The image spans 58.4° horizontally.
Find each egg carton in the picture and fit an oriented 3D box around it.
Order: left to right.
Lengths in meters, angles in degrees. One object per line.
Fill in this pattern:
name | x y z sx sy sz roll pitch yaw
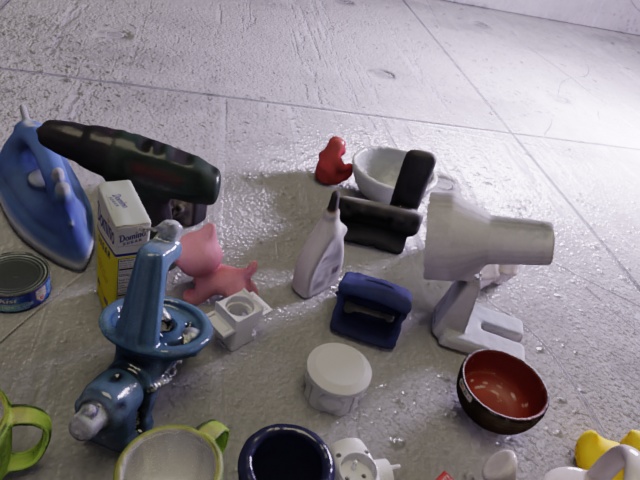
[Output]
egg carton | 0.263 0.016 0.975 0.107 0.069 0.150 -11 43 -30

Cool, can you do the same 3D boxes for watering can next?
watering can | 0.237 0.263 0.533 0.173 0.194 0.101 13 36 -2

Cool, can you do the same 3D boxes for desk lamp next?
desk lamp | 0.220 0.047 0.798 0.203 0.213 0.118 17 36 5

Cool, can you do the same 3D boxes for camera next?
camera | -0.266 -0.079 0.901 0.142 0.101 0.137 31 40 22

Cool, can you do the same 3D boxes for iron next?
iron | -0.392 -0.083 0.830 0.119 0.141 0.257 -17 46 -35

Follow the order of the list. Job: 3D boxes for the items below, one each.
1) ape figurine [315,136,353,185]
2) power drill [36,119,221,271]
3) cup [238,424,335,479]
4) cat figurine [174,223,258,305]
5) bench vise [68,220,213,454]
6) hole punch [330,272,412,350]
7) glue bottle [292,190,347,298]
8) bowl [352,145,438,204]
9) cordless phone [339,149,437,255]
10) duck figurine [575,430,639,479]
ape figurine | 0.028 -0.158 1.110 0.076 0.092 0.077 -20 48 -37
power drill | -0.254 -0.052 0.778 0.230 0.208 0.075 6 37 -11
cup | -0.028 0.248 0.549 0.117 0.095 0.092 35 41 26
cat figurine | -0.144 0.034 0.776 0.127 0.118 0.067 16 36 4
bench vise | -0.174 0.102 0.590 0.121 0.220 0.207 7 37 -8
hole punch | 0.073 0.082 0.807 0.108 0.091 0.101 17 36 5
glue bottle | 0.008 0.003 0.821 0.078 0.173 0.037 -23 49 -39
bowl | 0.135 -0.110 1.096 0.167 0.075 0.167 9 36 -6
cordless phone | 0.110 -0.080 0.954 0.147 0.185 0.094 10 36 -5
duck figurine | 0.362 0.257 0.674 0.104 0.086 0.078 37 42 28
